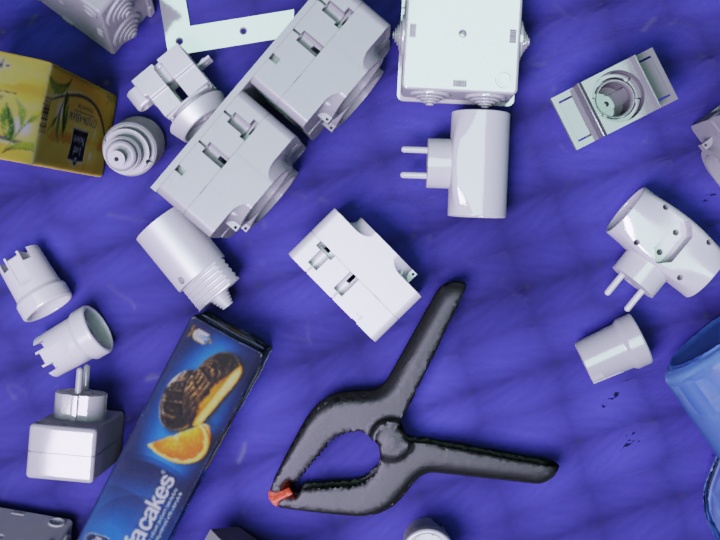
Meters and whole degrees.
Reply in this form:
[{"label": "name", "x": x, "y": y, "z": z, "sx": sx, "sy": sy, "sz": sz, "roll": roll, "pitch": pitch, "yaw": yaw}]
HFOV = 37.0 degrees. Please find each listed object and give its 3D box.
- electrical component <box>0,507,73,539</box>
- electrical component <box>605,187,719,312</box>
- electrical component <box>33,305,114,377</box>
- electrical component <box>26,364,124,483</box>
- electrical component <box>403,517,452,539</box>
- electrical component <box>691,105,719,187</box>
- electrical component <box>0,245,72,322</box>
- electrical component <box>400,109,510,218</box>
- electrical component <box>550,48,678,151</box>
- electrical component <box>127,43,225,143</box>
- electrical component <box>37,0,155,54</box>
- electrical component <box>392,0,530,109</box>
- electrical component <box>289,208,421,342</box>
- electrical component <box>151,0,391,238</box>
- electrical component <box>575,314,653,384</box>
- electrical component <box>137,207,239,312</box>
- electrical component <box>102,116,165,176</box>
[{"label": "electrical component", "x": -0.263, "y": 0.213, "z": 0.781, "sx": 0.100, "sy": 0.099, "sz": 0.048, "roll": 10, "pitch": 104, "yaw": 1}, {"label": "electrical component", "x": 0.214, "y": -0.006, "z": 0.792, "sx": 0.077, "sy": 0.043, "sz": 0.079, "roll": 39, "pitch": 92, "yaw": 0}, {"label": "electrical component", "x": -0.215, "y": 0.054, "z": 0.806, "sx": 0.046, "sy": 0.040, "sz": 0.040, "roll": -29, "pitch": 91, "yaw": 8}, {"label": "electrical component", "x": -0.204, "y": 0.107, "z": 0.784, "sx": 0.047, "sy": 0.083, "sz": 0.075, "roll": 5, "pitch": 91, "yaw": 1}, {"label": "electrical component", "x": 0.050, "y": 0.206, "z": 0.799, "sx": 0.040, "sy": 0.046, "sz": 0.040, "roll": 0, "pitch": 91, "yaw": 1}, {"label": "electrical component", "x": 0.320, "y": -0.045, "z": 0.758, "sx": 0.060, "sy": 0.105, "sz": 0.186, "roll": -37, "pitch": 90, "yaw": 2}, {"label": "electrical component", "x": -0.244, "y": 0.010, "z": 0.805, "sx": 0.040, "sy": 0.040, "sz": 0.046, "roll": -32, "pitch": 84, "yaw": 2}, {"label": "electrical component", "x": 0.070, "y": -0.078, "z": 0.793, "sx": 0.079, "sy": 0.044, "sz": 0.077, "roll": 2, "pitch": 91, "yaw": 1}, {"label": "electrical component", "x": 0.181, "y": -0.122, "z": 0.780, "sx": 0.081, "sy": 0.064, "sz": 0.042, "roll": -26, "pitch": 89, "yaw": 1}, {"label": "electrical component", "x": -0.130, "y": -0.128, "z": 0.796, "sx": 0.066, "sy": 0.048, "sz": 0.055, "roll": -39, "pitch": 83, "yaw": 2}, {"label": "electrical component", "x": -0.200, "y": -0.208, "z": 0.769, "sx": 0.100, "sy": 0.099, "sz": 0.048, "roll": 37, "pitch": 79, "yaw": 0}, {"label": "electrical component", "x": 0.074, "y": -0.169, "z": 0.789, "sx": 0.100, "sy": 0.048, "sz": 0.099, "roll": 3, "pitch": 91, "yaw": 1}, {"label": "electrical component", "x": 0.000, "y": 0.000, "z": 0.793, "sx": 0.056, "sy": 0.050, "sz": 0.089, "roll": -45, "pitch": 90, "yaw": 2}, {"label": "electrical component", "x": -0.055, "y": -0.107, "z": 0.764, "sx": 0.060, "sy": 0.105, "sz": 0.186, "roll": 41, "pitch": 92, "yaw": 0}, {"label": "electrical component", "x": 0.187, "y": 0.060, "z": 0.797, "sx": 0.046, "sy": 0.040, "sz": 0.040, "roll": -25, "pitch": 91, "yaw": 7}, {"label": "electrical component", "x": -0.123, "y": -0.004, "z": 0.799, "sx": 0.043, "sy": 0.043, "sz": 0.081, "roll": -39, "pitch": 91, "yaw": 2}, {"label": "electrical component", "x": -0.168, "y": -0.088, "z": 0.784, "sx": 0.040, "sy": 0.078, "sz": 0.040, "roll": 0, "pitch": 106, "yaw": 2}]
